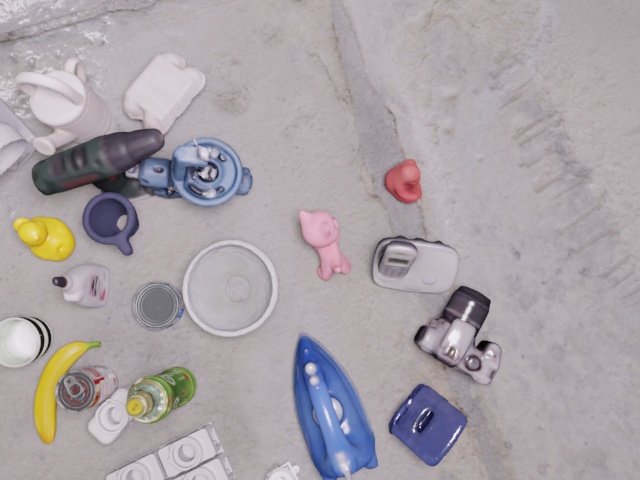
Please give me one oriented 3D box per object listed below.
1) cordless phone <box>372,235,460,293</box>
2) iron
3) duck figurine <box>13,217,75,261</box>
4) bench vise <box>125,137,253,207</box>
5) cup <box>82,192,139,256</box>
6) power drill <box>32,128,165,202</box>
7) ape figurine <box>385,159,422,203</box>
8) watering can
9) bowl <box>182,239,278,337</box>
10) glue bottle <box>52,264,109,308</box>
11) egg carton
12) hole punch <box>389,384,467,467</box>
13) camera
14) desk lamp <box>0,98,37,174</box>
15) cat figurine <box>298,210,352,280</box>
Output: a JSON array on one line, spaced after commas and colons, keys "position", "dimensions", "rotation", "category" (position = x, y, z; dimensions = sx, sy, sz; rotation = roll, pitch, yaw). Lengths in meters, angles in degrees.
[{"position": [0.164, 0.037, 0.957], "dimensions": [0.147, 0.185, 0.094], "rotation": [4, 83, 2], "category": "cordless phone"}, {"position": [0.010, 0.280, 0.954], "dimensions": [0.118, 0.141, 0.258], "rotation": [-21, 83, -1], "category": "iron"}, {"position": [-0.499, -0.006, 1.026], "dimensions": [0.104, 0.086, 0.077], "rotation": [34, 85, 5], "category": "duck figurine"}, {"position": [-0.229, -0.109, 0.965], "dimensions": [0.207, 0.220, 0.121], "rotation": [-16, 83, 0], "category": "bench vise"}, {"position": [-0.354, -0.022, 1.020], "dimensions": [0.091, 0.095, 0.118], "rotation": [-31, 84, -2], "category": "cup"}, {"position": [-0.349, -0.122, 0.975], "dimensions": [0.229, 0.208, 0.075], "rotation": [-16, 83, 0], "category": "power drill"}, {"position": [0.156, -0.110, 1.021], "dimensions": [0.076, 0.092, 0.078], "rotation": [19, 84, 4], "category": "ape figurine"}, {"position": [-0.449, -0.235, 0.997], "dimensions": [0.101, 0.194, 0.173], "rotation": [-10, 83, 1], "category": "watering can"}, {"position": [-0.153, 0.087, 1.014], "dimensions": [0.167, 0.075, 0.167], "rotation": [0, 83, 1], "category": "bowl"}, {"position": [-0.408, 0.076, 0.971], "dimensions": [0.037, 0.173, 0.078], "rotation": [0, 83, 2], "category": "glue bottle"}, {"position": [-0.288, -0.272, 1.061], "dimensions": [0.107, 0.069, 0.150], "rotation": [37, 85, 5], "category": "egg carton"}, {"position": [0.180, 0.313, 0.972], "dimensions": [0.101, 0.091, 0.109], "rotation": [37, 86, 5], "category": "hole punch"}, {"position": [0.254, 0.158, 0.983], "dimensions": [0.143, 0.101, 0.137], "rotation": [29, 85, 4], "category": "camera"}, {"position": [-0.587, -0.181, 0.984], "dimensions": [0.118, 0.213, 0.203], "rotation": [-44, 84, -4], "category": "desk lamp"}, {"position": [0.009, 0.004, 0.998], "dimensions": [0.067, 0.118, 0.128], "rotation": [-22, 83, -1], "category": "cat figurine"}]
